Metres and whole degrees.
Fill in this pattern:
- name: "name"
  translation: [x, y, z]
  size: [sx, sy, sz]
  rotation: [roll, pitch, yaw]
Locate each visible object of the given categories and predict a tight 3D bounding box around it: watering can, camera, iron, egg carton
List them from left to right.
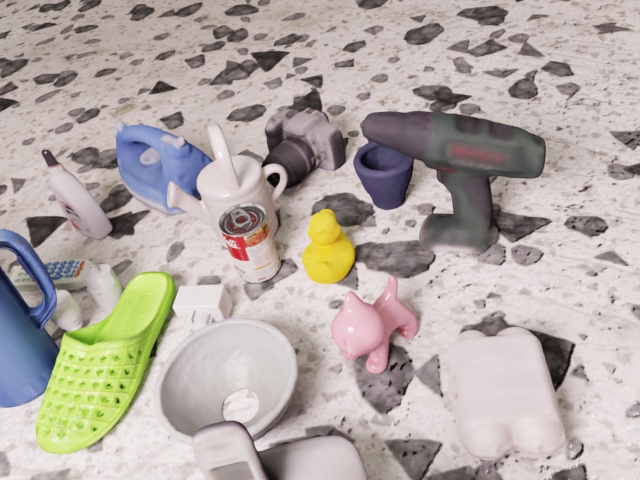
- name: "iron"
  translation: [-0.291, -0.145, 0.993]
  size: [0.257, 0.142, 0.119]
  rotation: [21, 53, 30]
- name: "watering can"
  translation: [-0.138, -0.080, 0.852]
  size: [0.173, 0.194, 0.100]
  rotation: [-34, 48, -20]
- name: "camera"
  translation: [-0.049, -0.160, 0.979]
  size: [0.142, 0.101, 0.137]
  rotation: [25, 55, 33]
- name: "egg carton"
  translation: [0.195, 0.162, 0.617]
  size: [0.107, 0.069, 0.150]
  rotation: [-6, 44, 8]

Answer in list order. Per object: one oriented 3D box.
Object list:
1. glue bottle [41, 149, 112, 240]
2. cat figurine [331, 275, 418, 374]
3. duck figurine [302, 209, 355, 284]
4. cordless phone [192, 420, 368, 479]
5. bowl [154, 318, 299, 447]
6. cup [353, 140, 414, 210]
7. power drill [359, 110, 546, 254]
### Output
- name: "glue bottle"
  translation: [-0.403, -0.076, 0.926]
  size: [0.078, 0.173, 0.037]
  rotation: [16, 51, 27]
- name: "cat figurine"
  translation: [0.059, 0.097, 0.682]
  size: [0.067, 0.118, 0.128]
  rotation: [24, 55, 32]
- name: "duck figurine"
  translation: [0.007, 0.003, 0.812]
  size: [0.077, 0.086, 0.104]
  rotation: [-2, 45, 11]
- name: "cordless phone"
  translation: [-0.033, 0.219, 0.530]
  size: [0.147, 0.185, 0.094]
  rotation: [-16, 44, -3]
- name: "bowl"
  translation: [-0.101, 0.177, 0.669]
  size: [0.167, 0.075, 0.167]
  rotation: [-7, 44, 7]
- name: "cup"
  translation: [0.098, -0.103, 0.891]
  size: [0.091, 0.095, 0.117]
  rotation: [-16, 44, -3]
- name: "power drill"
  translation: [0.175, -0.079, 0.766]
  size: [0.229, 0.209, 0.075]
  rotation: [2, 46, 16]
